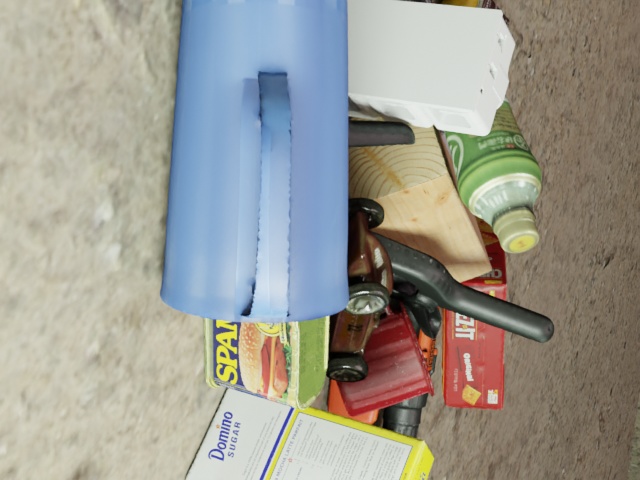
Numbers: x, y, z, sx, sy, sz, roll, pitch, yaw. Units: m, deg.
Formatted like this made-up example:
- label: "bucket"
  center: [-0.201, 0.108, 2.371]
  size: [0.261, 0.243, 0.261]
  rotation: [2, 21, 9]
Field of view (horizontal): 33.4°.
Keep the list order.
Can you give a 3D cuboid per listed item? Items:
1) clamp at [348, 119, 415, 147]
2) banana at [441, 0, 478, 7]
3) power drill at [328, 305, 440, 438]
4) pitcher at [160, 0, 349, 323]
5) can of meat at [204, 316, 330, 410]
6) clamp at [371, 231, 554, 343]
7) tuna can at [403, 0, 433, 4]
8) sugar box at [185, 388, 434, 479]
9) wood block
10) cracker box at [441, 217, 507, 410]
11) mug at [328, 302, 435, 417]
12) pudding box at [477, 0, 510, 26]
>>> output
- label: "clamp"
  center: [-0.002, -0.065, 0.860]
  size: [0.171, 0.039, 0.120]
  rotation: [23, 87, -39]
- label: "banana"
  center: [0.134, -0.213, 1.096]
  size: [0.070, 0.037, 0.197]
  rotation: [-48, -164, 54]
- label: "power drill"
  center: [0.071, 0.146, 1.130]
  size: [0.187, 0.057, 0.184]
  rotation: [0, 97, -67]
- label: "pitcher"
  center: [-0.038, -0.068, 0.719]
  size: [0.144, 0.149, 0.243]
  rotation: [-13, 110, -51]
- label: "can of meat"
  center: [-0.041, 0.076, 0.837]
  size: [0.057, 0.084, 0.102]
  rotation: [-34, 131, -55]
- label: "clamp"
  center: [0.096, 0.049, 1.011]
  size: [0.209, 0.165, 0.036]
  rotation: [30, 69, -25]
- label: "tuna can"
  center: [0.076, -0.202, 1.009]
  size: [0.086, 0.034, 0.086]
  rotation: [-37, 133, -54]
- label: "sugar box"
  center: [-0.009, 0.182, 0.842]
  size: [0.093, 0.176, 0.048]
  rotation: [-65, 149, -23]
- label: "wood block"
  center: [0.092, -0.035, 1.019]
  size: [0.206, 0.090, 0.091]
  rotation: [52, 22, -58]
- label: "cracker box"
  center: [0.173, 0.062, 1.210]
  size: [0.213, 0.072, 0.164]
  rotation: [-76, 164, -59]
- label: "mug"
  center: [0.048, 0.103, 0.985]
  size: [0.093, 0.081, 0.117]
  rotation: [-112, -177, -76]
- label: "pudding box"
  center: [0.171, -0.210, 1.192]
  size: [0.090, 0.039, 0.113]
  rotation: [18, 84, -64]
